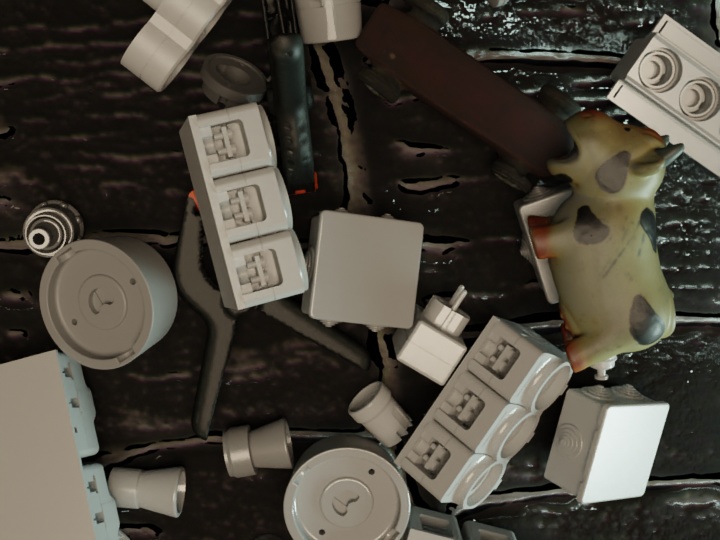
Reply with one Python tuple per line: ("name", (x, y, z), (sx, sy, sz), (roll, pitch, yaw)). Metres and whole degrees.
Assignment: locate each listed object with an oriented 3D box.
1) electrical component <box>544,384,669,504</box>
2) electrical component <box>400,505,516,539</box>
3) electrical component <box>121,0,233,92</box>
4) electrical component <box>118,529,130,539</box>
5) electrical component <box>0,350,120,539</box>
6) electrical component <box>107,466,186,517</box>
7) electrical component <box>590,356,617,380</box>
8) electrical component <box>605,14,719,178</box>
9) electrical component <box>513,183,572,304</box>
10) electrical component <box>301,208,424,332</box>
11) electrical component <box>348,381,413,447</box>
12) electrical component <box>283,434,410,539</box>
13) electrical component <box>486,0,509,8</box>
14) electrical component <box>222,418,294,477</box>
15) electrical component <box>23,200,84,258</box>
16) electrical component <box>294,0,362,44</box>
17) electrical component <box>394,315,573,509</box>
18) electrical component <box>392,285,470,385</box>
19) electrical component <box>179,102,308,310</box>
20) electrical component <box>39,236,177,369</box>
("electrical component", (0.211, 0.148, 0.928), (0.100, 0.048, 0.099), (4, 104, -40))
("electrical component", (0.067, 0.316, 0.969), (0.105, 0.060, 0.186), (15, 100, -5))
("electrical component", (-0.149, -0.219, 0.859), (0.074, 0.052, 0.138), (38, 98, -8))
("electrical component", (-0.232, 0.260, 0.952), (0.055, 0.055, 0.047), (44, 100, -9))
("electrical component", (-0.274, 0.171, 0.903), (0.105, 0.060, 0.186), (-15, 82, 5))
("electrical component", (-0.190, 0.193, 0.947), (0.065, 0.044, 0.044), (4, 101, 2))
("electrical component", (0.210, 0.056, 0.932), (0.040, 0.040, 0.078), (-2, 102, -1))
("electrical component", (0.270, -0.141, 0.882), (0.121, 0.063, 0.078), (33, 98, -8))
("electrical component", (0.184, -0.030, 0.909), (0.100, 0.048, 0.099), (-19, 101, 2))
("electrical component", (0.000, 0.000, 0.895), (0.100, 0.048, 0.099), (7, 88, -15))
("electrical component", (0.019, 0.127, 0.941), (0.040, 0.040, 0.046), (-40, 105, 6))
("electrical component", (-0.012, 0.196, 0.942), (0.108, 0.060, 0.108), (0, 101, -2))
("electrical component", (0.117, -0.252, 0.848), (0.051, 0.080, 0.080), (-15, 101, -4))
("electrical component", (-0.089, 0.156, 0.940), (0.055, 0.045, 0.045), (-10, 102, 0))
("electrical component", (-0.257, -0.031, 0.888), (0.048, 0.062, 0.048), (0, 102, -2))
("electrical component", (-0.025, -0.208, 0.865), (0.055, 0.055, 0.047), (-7, 105, 0))
("electrical component", (0.110, 0.122, 0.907), (0.062, 0.089, 0.150), (38, 100, 29))
("electrical component", (0.068, 0.047, 0.912), (0.047, 0.065, 0.076), (31, 99, -7))
("electrical component", (-0.091, -0.049, 0.850), (0.062, 0.089, 0.150), (-15, 93, -14))
("electrical component", (-0.204, 0.023, 0.897), (0.108, 0.060, 0.108), (4, 102, 20))
